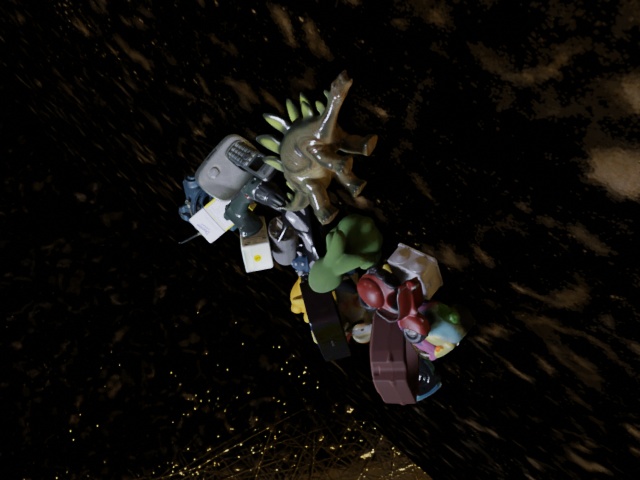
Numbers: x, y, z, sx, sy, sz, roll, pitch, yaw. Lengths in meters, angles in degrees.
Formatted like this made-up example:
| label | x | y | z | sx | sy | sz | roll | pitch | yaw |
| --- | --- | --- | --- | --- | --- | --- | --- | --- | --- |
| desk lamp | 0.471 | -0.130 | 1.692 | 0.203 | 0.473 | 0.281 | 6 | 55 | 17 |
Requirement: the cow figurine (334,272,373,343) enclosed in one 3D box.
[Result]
| label | x | y | z | sx | sy | sz | roll | pitch | yaw |
| --- | --- | --- | --- | --- | --- | --- | --- | --- | --- |
| cow figurine | 0.082 | 0.160 | 1.325 | 0.127 | 0.085 | 0.195 | 55 | -164 | -67 |

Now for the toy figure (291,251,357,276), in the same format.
| label | x | y | z | sx | sy | sz | roll | pitch | yaw |
| --- | --- | --- | --- | --- | --- | --- | --- | --- | --- |
| toy figure | 0.011 | 0.057 | 1.279 | 0.155 | 0.064 | 0.057 | 2 | 157 | 10 |

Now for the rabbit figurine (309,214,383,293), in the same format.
| label | x | y | z | sx | sy | sz | roll | pitch | yaw |
| --- | --- | --- | --- | --- | --- | --- | --- | --- | --- |
| rabbit figurine | 0.051 | 0.038 | 1.077 | 0.121 | 0.170 | 0.159 | 41 | 162 | 1 |

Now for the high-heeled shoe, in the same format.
| label | x | y | z | sx | sy | sz | roll | pitch | yaw |
| --- | --- | --- | --- | --- | --- | --- | --- | --- | --- |
| high-heeled shoe | 0.011 | 0.001 | 1.188 | 0.249 | 0.145 | 0.086 | 35 | -157 | 5 |

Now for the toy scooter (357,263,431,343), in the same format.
| label | x | y | z | sx | sy | sz | roll | pitch | yaw |
| --- | --- | --- | --- | --- | --- | --- | --- | --- | --- |
| toy scooter | 0.143 | 0.103 | 1.027 | 0.184 | 0.075 | 0.135 | 40 | 146 | 35 |

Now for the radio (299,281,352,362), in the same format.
| label | x | y | z | sx | sy | sz | roll | pitch | yaw |
| --- | --- | --- | --- | --- | --- | --- | --- | --- | --- |
| radio | 0.015 | 0.192 | 1.301 | 0.229 | 0.073 | 0.131 | 74 | 179 | -55 |

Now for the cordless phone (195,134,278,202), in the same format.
| label | x | y | z | sx | sy | sz | roll | pitch | yaw |
| --- | --- | --- | --- | --- | --- | --- | --- | --- | --- |
| cordless phone | -0.171 | -0.138 | 1.156 | 0.184 | 0.146 | 0.088 | 32 | 171 | 44 |

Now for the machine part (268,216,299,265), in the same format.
| label | x | y | z | sx | sy | sz | roll | pitch | yaw |
| --- | --- | --- | --- | --- | --- | --- | --- | --- | --- |
| machine part | -0.094 | 0.004 | 1.441 | 0.079 | 0.079 | 0.243 | 37 | 160 | 14 |

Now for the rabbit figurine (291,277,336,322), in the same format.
| label | x | y | z | sx | sy | sz | roll | pitch | yaw |
| --- | --- | --- | --- | --- | --- | --- | --- | --- | --- |
| rabbit figurine | -0.012 | 0.148 | 1.527 | 0.173 | 0.162 | 0.121 | -18 | 107 | 49 |

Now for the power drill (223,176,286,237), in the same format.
| label | x | y | z | sx | sy | sz | roll | pitch | yaw |
| --- | --- | --- | --- | --- | --- | --- | --- | --- | --- |
| power drill | -0.170 | -0.094 | 1.322 | 0.232 | 0.086 | 0.207 | 42 | 152 | 14 |

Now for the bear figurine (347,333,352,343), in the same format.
| label | x | y | z | sx | sy | sz | roll | pitch | yaw |
| --- | --- | --- | --- | --- | --- | --- | --- | --- | --- |
| bear figurine | 0.051 | 0.250 | 1.626 | 0.120 | 0.132 | 0.196 | 43 | 156 | 2 |

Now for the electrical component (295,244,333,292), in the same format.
| label | x | y | z | sx | sy | sz | roll | pitch | yaw |
| --- | --- | --- | --- | --- | --- | --- | --- | --- | --- |
| electrical component | -0.012 | 0.080 | 1.377 | 0.114 | 0.058 | 0.134 | 50 | -160 | -32 |

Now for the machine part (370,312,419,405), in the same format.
| label | x | y | z | sx | sy | sz | roll | pitch | yaw |
| --- | --- | --- | --- | --- | --- | --- | --- | --- | --- |
| machine part | 0.181 | 0.273 | 1.283 | 0.087 | 0.201 | 0.200 | -7 | 141 | 17 |

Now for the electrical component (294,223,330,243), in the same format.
| label | x | y | z | sx | sy | sz | roll | pitch | yaw |
| --- | --- | --- | --- | --- | --- | --- | --- | --- | --- |
| electrical component | -0.003 | -0.004 | 1.288 | 0.119 | 0.048 | 0.075 | 43 | 162 | 1 |

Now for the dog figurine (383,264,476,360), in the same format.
| label | x | y | z | sx | sy | sz | roll | pitch | yaw |
| --- | --- | --- | --- | --- | --- | --- | --- | --- | --- |
| dog figurine | 0.196 | 0.140 | 1.120 | 0.219 | 0.108 | 0.191 | 41 | 162 | 12 |

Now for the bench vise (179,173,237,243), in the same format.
| label | x | y | z | sx | sy | sz | roll | pitch | yaw |
| --- | --- | --- | --- | --- | --- | --- | --- | --- | --- |
| bench vise | -0.326 | -0.080 | 1.600 | 0.241 | 0.129 | 0.223 | 24 | 125 | 27 |

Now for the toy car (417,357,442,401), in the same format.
| label | x | y | z | sx | sy | sz | roll | pitch | yaw |
| --- | --- | --- | --- | --- | --- | --- | --- | --- | --- |
| toy car | 0.257 | 0.356 | 1.490 | 0.161 | 0.109 | 0.103 | 58 | 175 | -19 |

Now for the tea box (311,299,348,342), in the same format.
| label | x | y | z | sx | sy | sz | roll | pitch | yaw |
| --- | --- | --- | --- | --- | --- | --- | --- | --- | --- |
| tea box | 0.056 | 0.218 | 1.470 | 0.068 | 0.169 | 0.098 | 33 | 158 | 19 |

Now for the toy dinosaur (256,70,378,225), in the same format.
| label | x | y | z | sx | sy | sz | roll | pitch | yaw |
| --- | --- | --- | --- | --- | --- | --- | --- | --- | --- |
| toy dinosaur | -0.018 | -0.134 | 0.951 | 0.199 | 0.105 | 0.471 | 46 | 154 | 13 |
